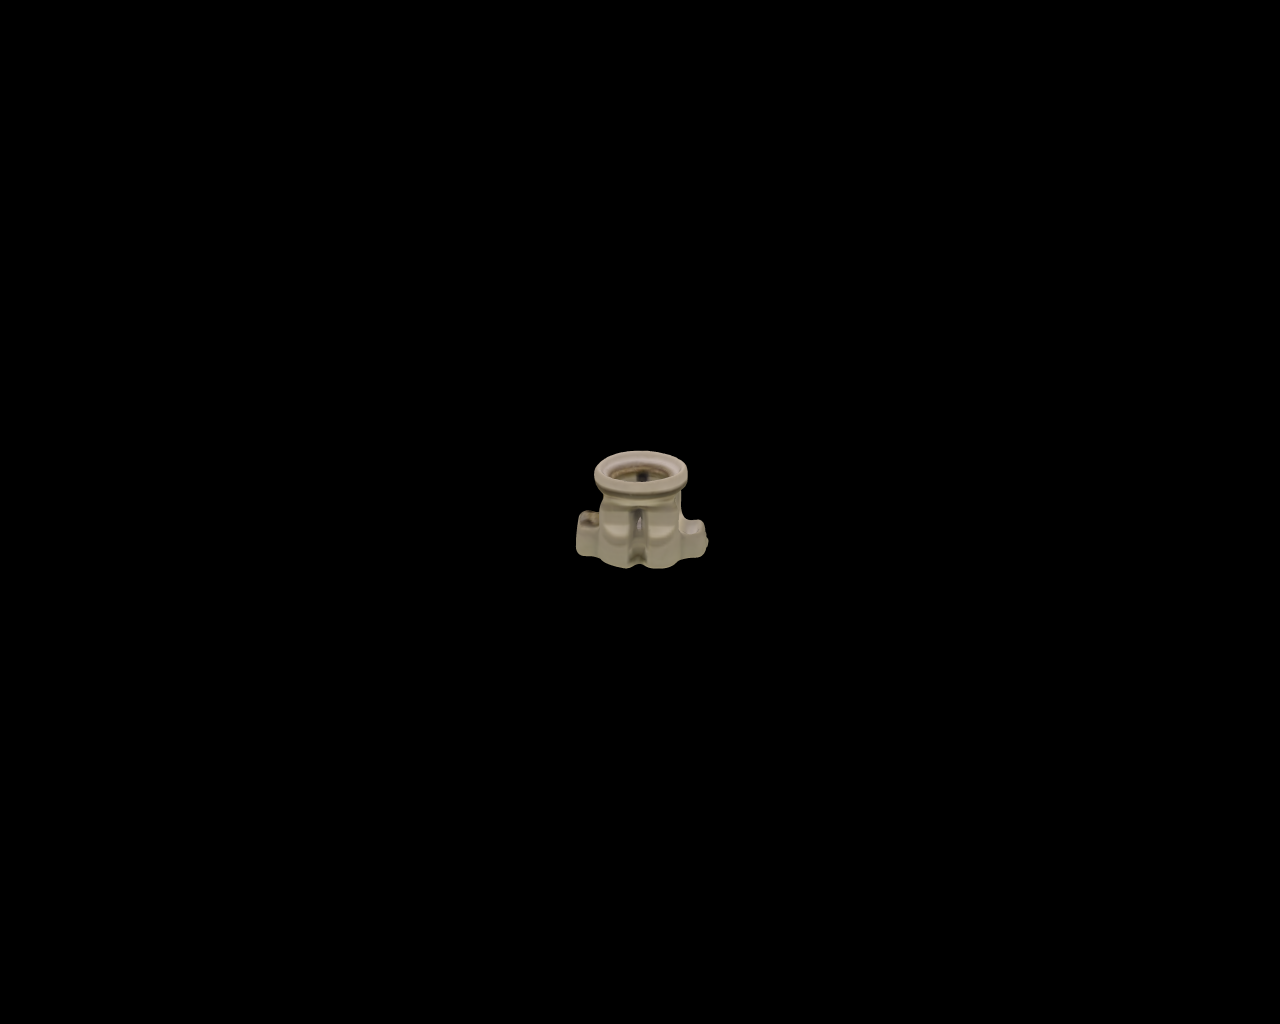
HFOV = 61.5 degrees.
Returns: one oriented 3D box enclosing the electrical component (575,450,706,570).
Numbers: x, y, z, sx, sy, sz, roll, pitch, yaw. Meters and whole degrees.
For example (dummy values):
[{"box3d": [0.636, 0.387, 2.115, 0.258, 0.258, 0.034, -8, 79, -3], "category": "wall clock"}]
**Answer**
[{"box3d": [0.001, -0.003, 0.650, 0.078, 0.056, 0.058, 2, 24, 5], "category": "electrical component"}]
